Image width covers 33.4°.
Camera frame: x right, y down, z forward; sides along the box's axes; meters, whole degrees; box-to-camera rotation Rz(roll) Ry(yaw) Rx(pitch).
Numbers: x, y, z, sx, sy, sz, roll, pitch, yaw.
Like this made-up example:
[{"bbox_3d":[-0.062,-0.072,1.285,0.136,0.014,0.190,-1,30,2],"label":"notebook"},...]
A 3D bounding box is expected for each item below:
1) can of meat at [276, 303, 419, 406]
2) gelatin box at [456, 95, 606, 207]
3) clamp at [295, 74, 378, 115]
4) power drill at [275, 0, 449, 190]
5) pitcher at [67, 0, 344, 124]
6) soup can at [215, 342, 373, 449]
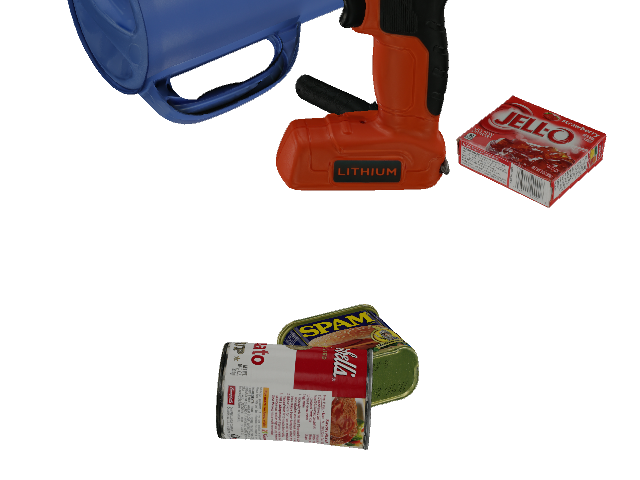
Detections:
[{"bbox_3d":[0.025,0.105,0.933,0.102,0.057,0.084,-12,26,-21],"label":"can of meat"},{"bbox_3d":[0.162,-0.071,0.824,0.089,0.030,0.073,31,53,33],"label":"gelatin box"},{"bbox_3d":[0.050,-0.122,1.060,0.120,0.039,0.171,-10,41,-16],"label":"clamp"},{"bbox_3d":[0.017,-0.119,0.621,0.184,0.188,0.057,0,37,-8],"label":"power drill"},{"bbox_3d":[-0.076,-0.210,0.896,0.242,0.149,0.145,-25,44,-29],"label":"pitcher"},{"bbox_3d":[-0.017,0.106,0.729,0.102,0.068,0.068,3,0,2],"label":"soup can"}]
